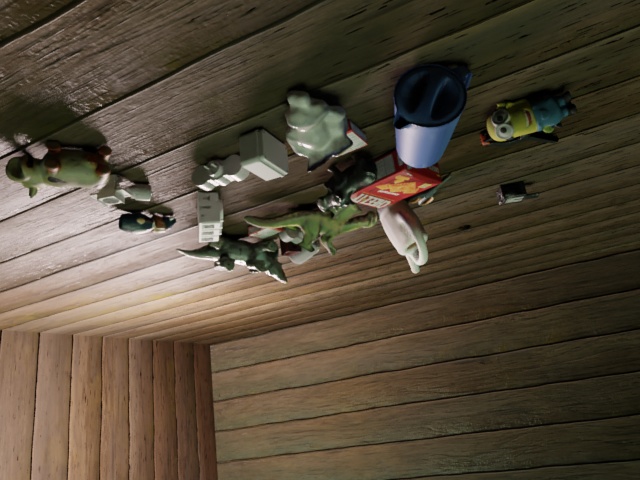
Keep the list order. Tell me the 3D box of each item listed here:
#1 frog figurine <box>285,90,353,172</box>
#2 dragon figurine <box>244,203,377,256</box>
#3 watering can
[{"bbox_3d":[-0.018,-0.237,1.033,0.136,0.125,0.157,-14,126,39],"label":"frog figurine"},{"bbox_3d":[0.005,-0.077,1.532,0.408,0.125,0.238,13,134,-35],"label":"dragon figurine"},{"bbox_3d":[0.261,-0.015,1.592,0.104,0.227,0.342,-26,161,-2],"label":"watering can"}]
